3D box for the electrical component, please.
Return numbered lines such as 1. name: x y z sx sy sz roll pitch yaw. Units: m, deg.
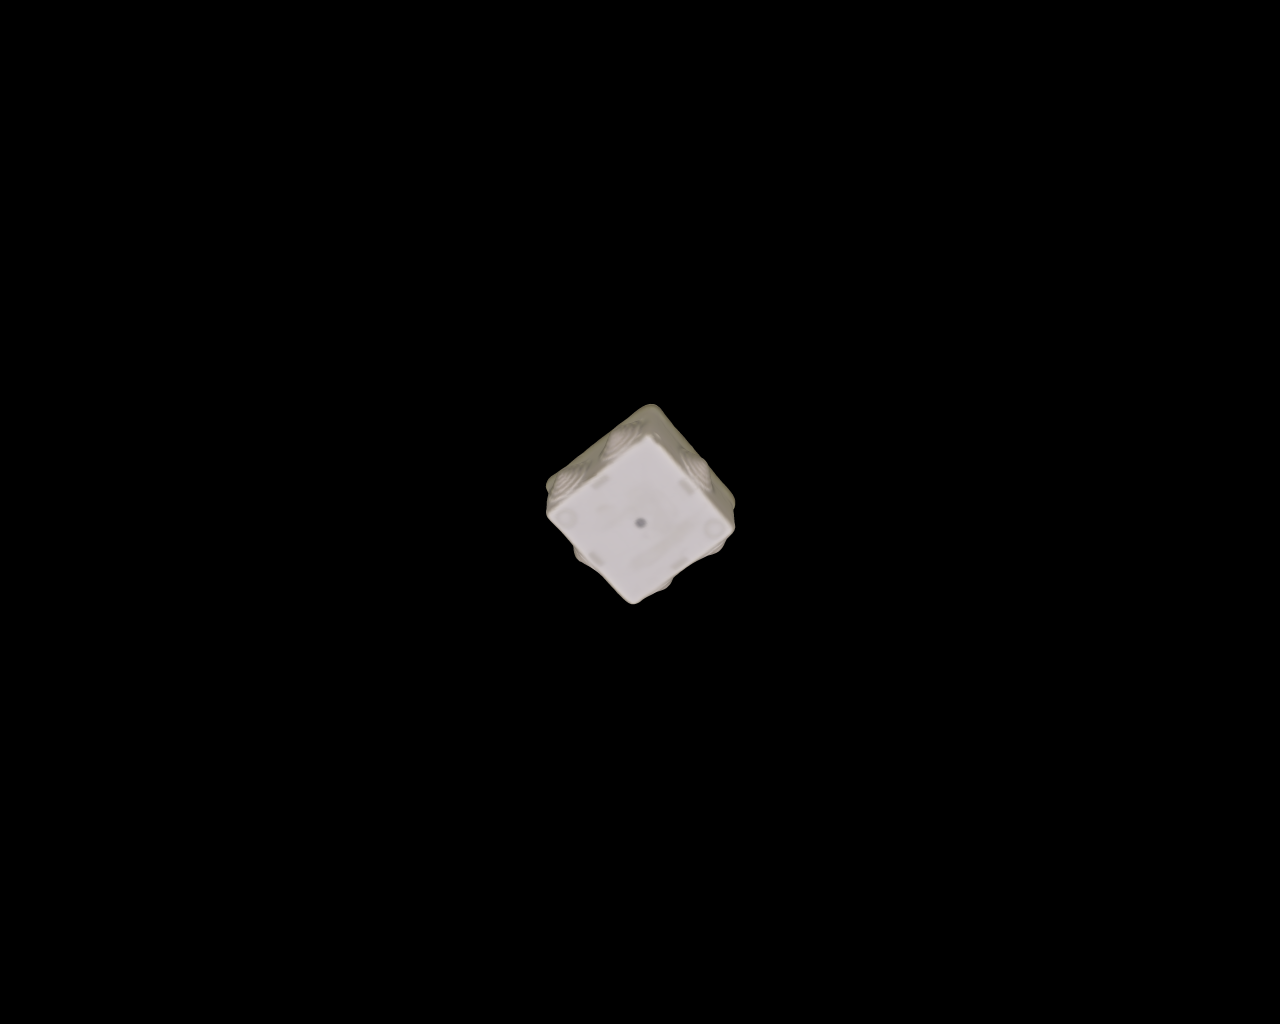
1. electrical component: 0.001 -0.003 0.650 0.099 0.099 0.048 -37 19 15
